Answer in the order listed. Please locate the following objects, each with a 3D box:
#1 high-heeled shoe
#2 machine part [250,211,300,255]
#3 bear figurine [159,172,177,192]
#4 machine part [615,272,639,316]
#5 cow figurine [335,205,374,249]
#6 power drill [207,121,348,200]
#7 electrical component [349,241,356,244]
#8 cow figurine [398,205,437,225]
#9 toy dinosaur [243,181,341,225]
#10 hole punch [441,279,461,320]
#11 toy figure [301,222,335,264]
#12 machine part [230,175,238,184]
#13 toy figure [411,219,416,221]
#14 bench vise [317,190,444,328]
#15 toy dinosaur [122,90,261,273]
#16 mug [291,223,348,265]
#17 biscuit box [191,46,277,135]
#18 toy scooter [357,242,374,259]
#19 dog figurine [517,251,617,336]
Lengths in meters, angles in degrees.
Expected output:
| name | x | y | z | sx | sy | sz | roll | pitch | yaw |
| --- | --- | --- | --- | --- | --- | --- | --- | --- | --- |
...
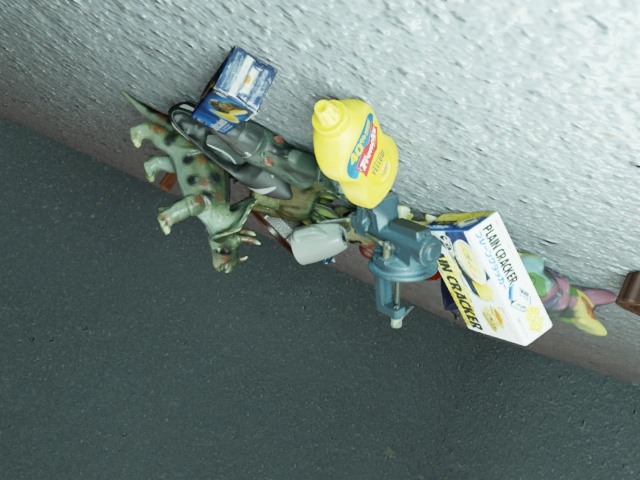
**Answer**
| name | x | y | z | sx | sy | sz | roll | pitch | yaw |
| --- | --- | --- | --- | --- | --- | --- | --- | --- | --- |
| high-heeled shoe | -0.152 | -0.154 | 0.945 | 0.249 | 0.086 | 0.145 | 37 | -173 | 3 |
| machine part | -0.098 | -0.047 | 1.462 | 0.201 | 0.087 | 0.201 | 45 | 174 | -1 |
| bear figurine | -0.333 | -0.165 | 1.409 | 0.120 | 0.132 | 0.196 | 26 | 179 | -28 |
| machine part | 0.546 | 0.100 | 0.806 | 0.179 | 0.056 | 0.179 | 22 | 175 | 2 |
| cow figurine | 0.081 | -0.036 | 1.222 | 0.127 | 0.085 | 0.195 | 26 | 178 | -31 |
| power drill | -0.049 | -0.134 | 0.867 | 0.208 | 0.086 | 0.231 | 13 | 171 | 38 |
| electrical component | 0.043 | -0.033 | 1.477 | 0.134 | 0.058 | 0.115 | 24 | 176 | -2 |
| cow figurine | 0.156 | -0.015 | 1.041 | 0.168 | 0.098 | 0.068 | 19 | 178 | 33 |
| toy dinosaur | -0.049 | -0.094 | 1.137 | 0.198 | 0.105 | 0.471 | 17 | 175 | -15 |
| hole punch | 0.321 | 0.097 | 1.204 | 0.116 | 0.142 | 0.092 | -20 | 149 | 33 |
| toy figure | -0.004 | -0.004 | 1.260 | 0.064 | 0.057 | 0.155 | -11 | -141 | -16 |
| machine part | -0.210 | -0.166 | 1.196 | 0.039 | 0.084 | 0.138 | 62 | -166 | 18 |
| toy figure | 0.179 | -0.002 | 1.163 | 0.082 | 0.089 | 0.180 | 10 | 180 | 9 |
| bench vise | 0.120 | 0.040 | 0.959 | 0.224 | 0.240 | 0.129 | 18 | -150 | 42 |
| toy dinosaur | -0.242 | -0.133 | 1.040 | 0.192 | 0.404 | 0.131 | -17 | 175 | -15 |
| mug | -0.002 | -0.003 | 1.121 | 0.107 | 0.081 | 0.109 | -14 | 150 | 18 |
| biscuit box | -0.121 | -0.191 | 0.717 | 0.059 | 0.063 | 0.203 | 27 | 172 | -20 |
| toy scooter | 0.133 | 0.003 | 1.380 | 0.135 | 0.075 | 0.184 | 26 | 170 | -16 |
| dog figurine | 0.443 | 0.104 | 1.008 | 0.219 | 0.108 | 0.191 | 17 | 170 | 12 |
